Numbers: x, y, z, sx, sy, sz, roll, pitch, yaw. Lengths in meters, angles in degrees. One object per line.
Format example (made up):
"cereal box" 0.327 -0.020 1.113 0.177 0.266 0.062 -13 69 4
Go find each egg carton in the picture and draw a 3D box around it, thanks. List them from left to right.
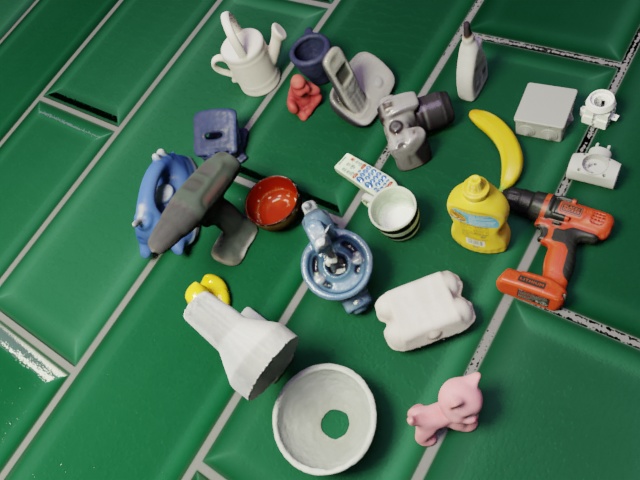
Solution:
"egg carton" 0.170 0.118 0.935 0.150 0.069 0.107 -23 58 6

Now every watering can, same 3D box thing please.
"watering can" -0.158 -0.420 1.254 0.173 0.194 0.100 -36 58 -2

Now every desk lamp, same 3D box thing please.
"desk lamp" -0.119 0.169 0.921 0.202 0.214 0.118 32 77 30

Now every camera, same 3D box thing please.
"camera" 0.187 -0.228 1.092 0.136 0.101 0.143 -18 59 9

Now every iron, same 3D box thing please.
"iron" -0.320 -0.098 1.172 0.118 0.142 0.258 -6 62 16

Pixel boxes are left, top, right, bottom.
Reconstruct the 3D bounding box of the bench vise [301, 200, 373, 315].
"bench vise" 0.000 0.011 0.959 0.121 0.220 0.206 -43 58 -6

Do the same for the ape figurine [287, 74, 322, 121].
"ape figurine" -0.039 -0.313 1.218 0.077 0.092 0.076 -14 60 11

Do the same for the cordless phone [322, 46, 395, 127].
"cordless phone" 0.071 -0.330 1.135 0.093 0.185 0.148 21 72 27

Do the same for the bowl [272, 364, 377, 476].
"bowl" 0.015 0.284 0.897 0.167 0.075 0.167 -8 61 15

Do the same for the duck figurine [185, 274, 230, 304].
"duck figurine" -0.216 0.106 1.062 0.077 0.086 0.104 -5 62 17

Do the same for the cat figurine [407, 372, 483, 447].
"cat figurine" 0.185 0.245 0.834 0.127 0.118 0.067 -24 58 6

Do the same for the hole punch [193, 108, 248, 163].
"hole punch" -0.216 -0.220 1.230 0.108 0.091 0.101 -3 63 17

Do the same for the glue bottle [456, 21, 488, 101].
"glue bottle" 0.283 -0.344 1.077 0.037 0.173 0.078 24 73 28

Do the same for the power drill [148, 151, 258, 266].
"power drill" -0.202 -0.037 1.060 0.075 0.209 0.230 17 70 26

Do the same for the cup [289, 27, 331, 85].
"cup" -0.011 -0.396 1.251 0.091 0.095 0.117 -13 60 12
